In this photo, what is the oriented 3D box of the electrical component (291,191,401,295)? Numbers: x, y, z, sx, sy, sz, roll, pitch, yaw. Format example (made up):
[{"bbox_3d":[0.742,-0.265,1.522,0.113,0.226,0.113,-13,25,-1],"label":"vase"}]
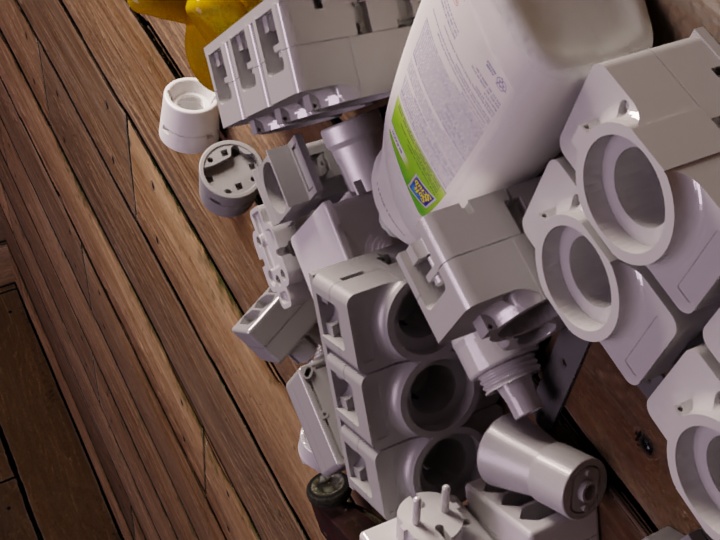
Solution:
[{"bbox_3d":[0.000,0.000,0.733,0.099,0.048,0.100,68,158,8],"label":"electrical component"}]

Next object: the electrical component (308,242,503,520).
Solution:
[{"bbox_3d":[0.033,0.065,0.651,0.062,0.089,0.150,29,134,59],"label":"electrical component"}]

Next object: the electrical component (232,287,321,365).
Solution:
[{"bbox_3d":[-0.052,0.052,0.887,0.076,0.065,0.047,46,163,-16],"label":"electrical component"}]

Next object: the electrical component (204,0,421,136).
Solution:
[{"bbox_3d":[-0.025,-0.122,0.636,0.150,0.089,0.061,-1,103,67],"label":"electrical component"}]

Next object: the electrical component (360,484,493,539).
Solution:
[{"bbox_3d":[0.039,0.152,0.609,0.047,0.066,0.076,46,145,46],"label":"electrical component"}]

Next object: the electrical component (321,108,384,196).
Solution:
[{"bbox_3d":[0.002,-0.074,0.685,0.040,0.040,0.046,-5,109,67],"label":"electrical component"}]

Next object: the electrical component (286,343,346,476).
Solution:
[{"bbox_3d":[-0.015,0.103,0.832,0.096,0.062,0.061,66,157,13],"label":"electrical component"}]

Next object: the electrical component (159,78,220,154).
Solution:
[{"bbox_3d":[-0.154,-0.141,0.977,0.055,0.055,0.047,57,150,31],"label":"electrical component"}]

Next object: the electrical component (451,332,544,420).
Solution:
[{"bbox_3d":[0.080,0.051,0.594,0.062,0.043,0.043,64,157,14],"label":"electrical component"}]

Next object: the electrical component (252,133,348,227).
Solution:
[{"bbox_3d":[-0.034,-0.064,0.743,0.042,0.064,0.081,68,158,7],"label":"electrical component"}]

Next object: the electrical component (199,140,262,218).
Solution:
[{"bbox_3d":[-0.113,-0.077,0.932,0.055,0.055,0.047,65,161,15],"label":"electrical component"}]

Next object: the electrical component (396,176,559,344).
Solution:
[{"bbox_3d":[0.073,-0.004,0.505,0.055,0.089,0.050,64,157,17],"label":"electrical component"}]

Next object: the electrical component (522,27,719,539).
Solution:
[{"bbox_3d":[0.140,0.016,0.403,0.186,0.060,0.105,60,155,27],"label":"electrical component"}]

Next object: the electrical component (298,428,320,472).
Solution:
[{"bbox_3d":[-0.030,0.142,0.925,0.043,0.043,0.062,56,152,33],"label":"electrical component"}]

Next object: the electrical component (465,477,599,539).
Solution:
[{"bbox_3d":[0.101,0.162,0.625,0.066,0.047,0.076,29,131,58],"label":"electrical component"}]

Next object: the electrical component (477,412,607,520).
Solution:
[{"bbox_3d":[0.102,0.109,0.588,0.065,0.044,0.044,21,127,51],"label":"electrical component"}]

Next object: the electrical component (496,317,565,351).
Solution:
[{"bbox_3d":[0.079,0.007,0.561,0.043,0.043,0.062,110,142,-57],"label":"electrical component"}]

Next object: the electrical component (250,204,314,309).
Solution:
[{"bbox_3d":[-0.041,-0.017,0.805,0.058,0.057,0.078,-24,85,68],"label":"electrical component"}]
